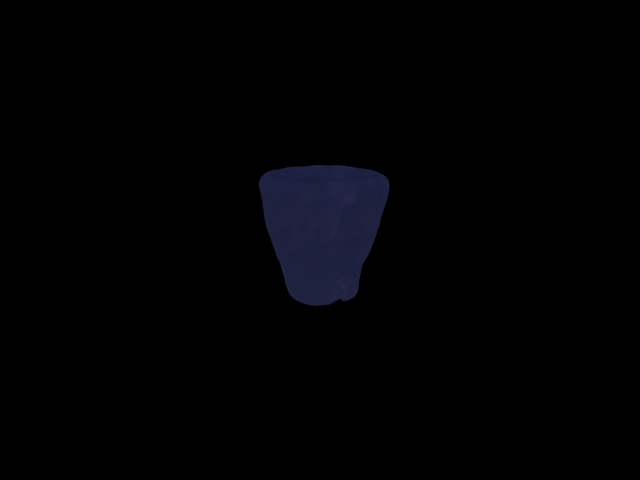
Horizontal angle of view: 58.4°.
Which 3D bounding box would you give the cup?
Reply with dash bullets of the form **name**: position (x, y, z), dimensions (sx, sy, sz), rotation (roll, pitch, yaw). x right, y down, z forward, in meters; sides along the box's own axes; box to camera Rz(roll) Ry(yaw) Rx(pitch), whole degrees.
- **cup**: position (0.004, 0.001, 0.400), dimensions (0.091, 0.095, 0.117), rotation (-1, 15, -3)
